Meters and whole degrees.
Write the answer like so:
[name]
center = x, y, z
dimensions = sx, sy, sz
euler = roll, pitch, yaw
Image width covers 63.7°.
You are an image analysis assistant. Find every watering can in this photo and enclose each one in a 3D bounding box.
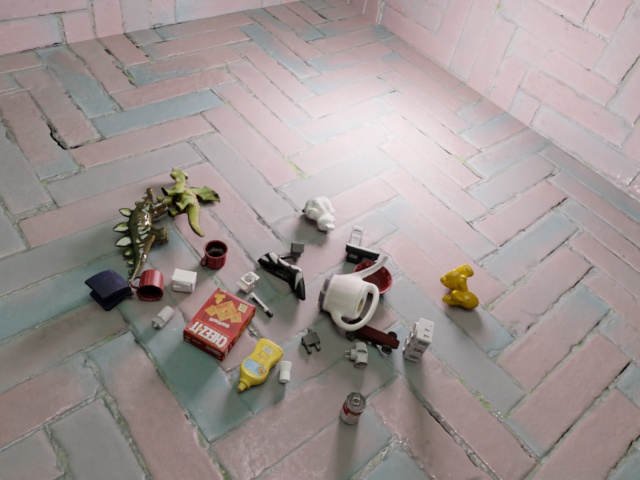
[watering can]
center = 0.123, 0.181, 1.957
dimensions = 0.225, 0.101, 0.355
euler = 13, 56, 17

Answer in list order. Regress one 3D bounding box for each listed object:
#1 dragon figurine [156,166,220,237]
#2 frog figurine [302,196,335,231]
[dragon figurine]
center = -0.529, -0.170, 2.173
dimensions = 0.246, 0.119, 0.415
euler = -26, 60, -41
[frog figurine]
center = 0.007, -0.112, 2.231
dimensions = 0.137, 0.120, 0.163
euler = 8, 32, -33
